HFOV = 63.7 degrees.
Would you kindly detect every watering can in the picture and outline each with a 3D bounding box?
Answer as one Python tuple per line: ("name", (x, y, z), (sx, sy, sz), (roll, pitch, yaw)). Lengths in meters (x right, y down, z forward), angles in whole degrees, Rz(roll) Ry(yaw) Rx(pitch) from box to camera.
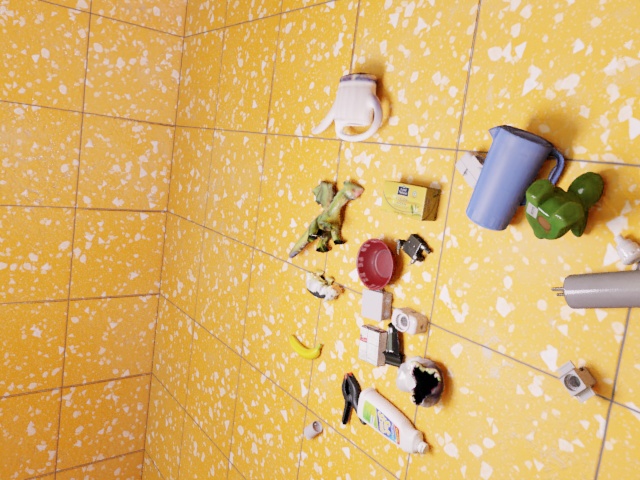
("watering can", (0.087, -0.444, 1.724), (0.349, 0.104, 0.223), (16, 100, 50))

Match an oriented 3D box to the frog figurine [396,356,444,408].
("frog figurine", (0.283, 0.402, 1.463), (0.157, 0.123, 0.139), (96, 154, -74))

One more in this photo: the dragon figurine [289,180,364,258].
("dragon figurine", (0.006, -0.093, 1.841), (0.405, 0.121, 0.247), (-24, 53, 47))
